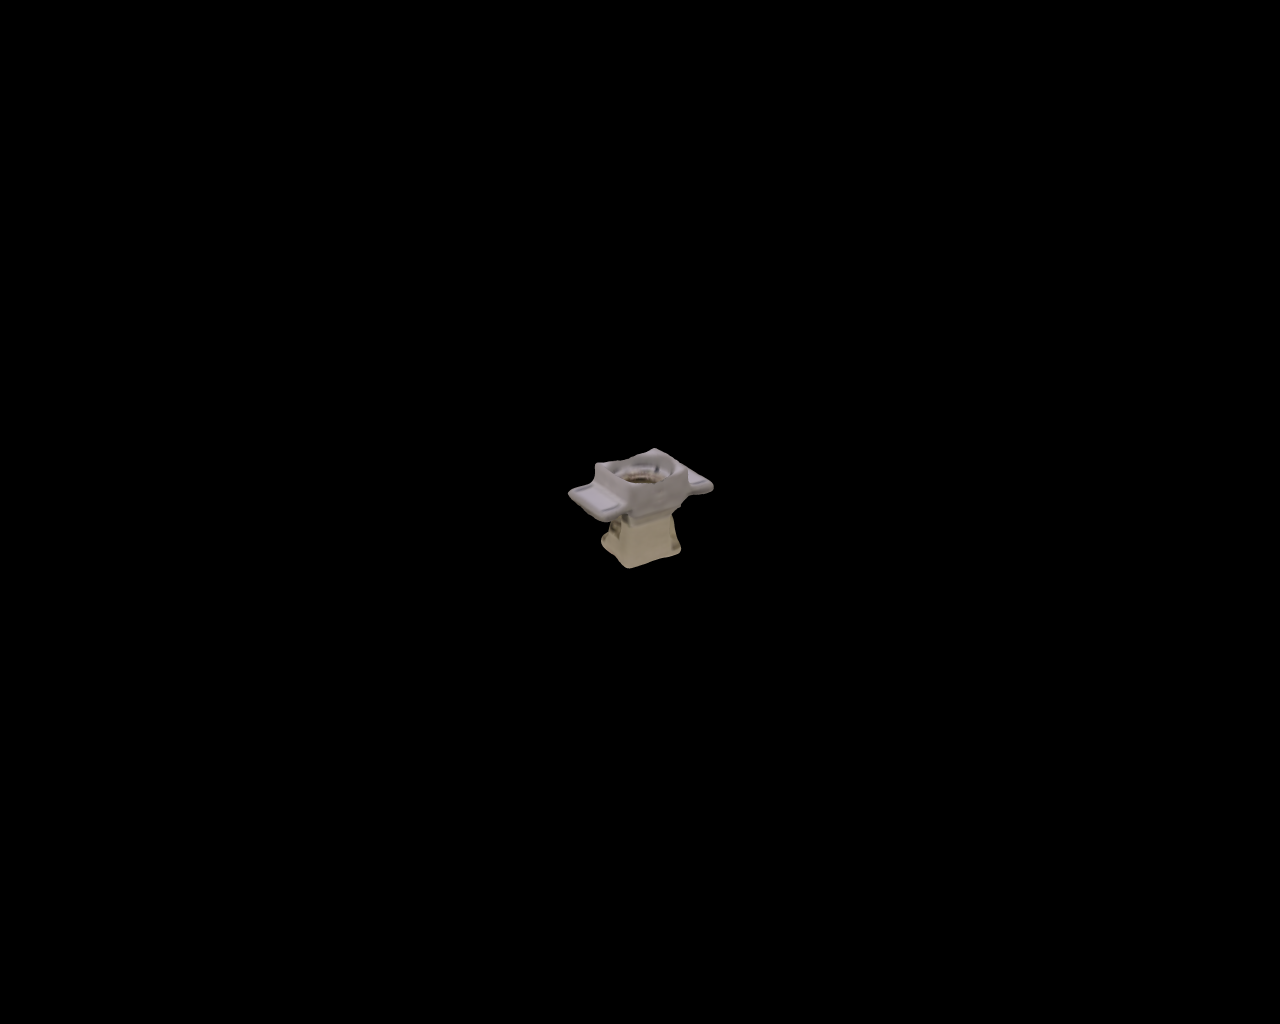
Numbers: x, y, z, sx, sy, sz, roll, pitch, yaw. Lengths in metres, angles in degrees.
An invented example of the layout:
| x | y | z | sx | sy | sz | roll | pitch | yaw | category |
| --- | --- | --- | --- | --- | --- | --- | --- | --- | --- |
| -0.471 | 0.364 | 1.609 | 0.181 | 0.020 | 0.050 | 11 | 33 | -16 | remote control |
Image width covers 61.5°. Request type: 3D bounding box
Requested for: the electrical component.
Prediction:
| x | y | z | sx | sy | sz | roll | pitch | yaw | category |
| --- | --- | --- | --- | --- | --- | --- | --- | --- | --- |
| 0.001 | -0.003 | 0.650 | 0.081 | 0.063 | 0.042 | -16 | 32 | -27 | electrical component |
